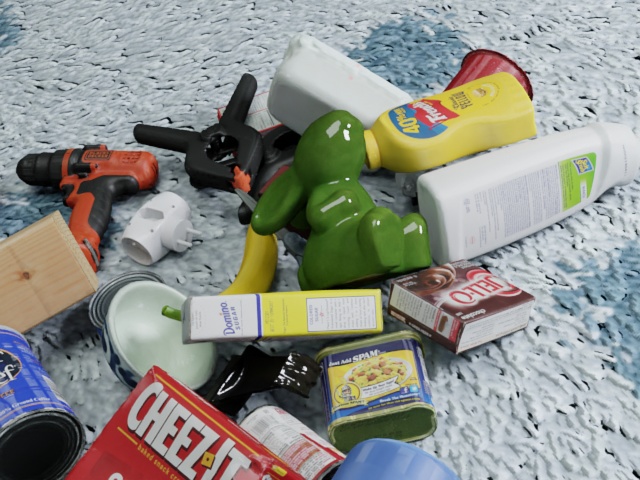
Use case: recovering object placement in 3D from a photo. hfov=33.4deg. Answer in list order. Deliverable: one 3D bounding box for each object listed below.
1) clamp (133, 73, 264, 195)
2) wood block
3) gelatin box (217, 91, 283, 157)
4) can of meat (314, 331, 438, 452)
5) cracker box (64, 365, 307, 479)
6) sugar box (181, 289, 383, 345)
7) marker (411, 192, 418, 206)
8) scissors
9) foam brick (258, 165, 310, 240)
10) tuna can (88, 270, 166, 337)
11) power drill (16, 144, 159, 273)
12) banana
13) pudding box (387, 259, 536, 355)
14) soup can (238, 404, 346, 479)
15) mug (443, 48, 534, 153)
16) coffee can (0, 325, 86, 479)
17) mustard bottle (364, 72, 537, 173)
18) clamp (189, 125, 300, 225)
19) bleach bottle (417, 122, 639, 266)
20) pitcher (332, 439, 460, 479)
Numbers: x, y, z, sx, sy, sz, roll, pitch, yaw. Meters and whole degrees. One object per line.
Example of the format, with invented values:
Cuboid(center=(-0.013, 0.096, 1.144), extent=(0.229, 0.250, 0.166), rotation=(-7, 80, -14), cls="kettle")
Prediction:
Cuboid(center=(-0.131, -0.112, 1.240), extent=(0.164, 0.036, 0.210), rotation=(-23, 40, 0), cls="clamp")
Cuboid(center=(-0.342, 0.061, 1.099), extent=(0.206, 0.091, 0.090), rotation=(-29, 10, -5), cls="wood block")
Cuboid(center=(-0.075, -0.144, 1.305), extent=(0.089, 0.030, 0.073), rotation=(-20, 44, -5), cls="gelatin box")
Cuboid(center=(0.051, 0.138, 0.959), extent=(0.102, 0.057, 0.084), rotation=(-13, 45, 4), cls="can of meat")
Cuboid(center=(-0.138, 0.233, 0.868), extent=(0.164, 0.072, 0.213), rotation=(30, 79, 38), cls="cracker box")
Cuboid(center=(-0.038, 0.071, 0.991), extent=(0.176, 0.093, 0.048), rotation=(1, 82, -12), cls="sugar box")
Cuboid(center=(0.158, -0.054, 1.148), extent=(0.121, 0.020, 0.020), rotation=(-12, 43, 5), cls="marker")
Cuboid(center=(-0.007, 0.001, 1.117), extent=(0.096, 0.016, 0.202), rotation=(-21, 56, -15), cls="scissors")
Cuboid(center=(-0.019, -0.039, 1.164), extent=(0.078, 0.053, 0.051), rotation=(18, 53, 32), cls="foam brick")
Cuboid(center=(-0.196, 0.073, 1.117), extent=(0.086, 0.034, 0.086), rotation=(-9, 44, 8), cls="tuna can")
Cuboid(center=(-0.298, -0.039, 1.246), extent=(0.185, 0.057, 0.187), rotation=(0, 46, 17), cls="power drill")
Cuboid(center=(-0.083, 0.040, 1.093), extent=(0.037, 0.069, 0.197), rotation=(-35, 9, 39), cls="banana")
Cuboid(center=(0.131, 0.060, 0.995), extent=(0.113, 0.039, 0.090), rotation=(-16, 34, -42), cls="pudding box")
Cuboid(center=(-0.023, 0.194, 0.916), extent=(0.068, 0.068, 0.102), rotation=(-41, 48, -24), cls="soup can")
Cuboid(center=(0.172, -0.151, 1.203), extent=(0.081, 0.093, 0.117), rotation=(-51, 22, -25), cls="mug")
Cuboid(center=(-0.298, 0.160, 1.010), extent=(0.102, 0.103, 0.140), rotation=(-33, 46, -17), cls="coffee can")
Cuboid(center=(0.116, -0.113, 1.092), extent=(0.191, 0.058, 0.096), rotation=(-18, 37, -2), cls="mustard bottle")
Cuboid(center=(-0.068, -0.091, 1.244), extent=(0.120, 0.039, 0.171), rotation=(30, 59, 34), cls="clamp")
Cuboid(center=(0.227, -0.054, 1.083), extent=(0.250, 0.102, 0.068), rotation=(-18, 33, -10), cls="bleach bottle")
Cuboid(center=(0.013, 0.260, 0.779), extent=(0.145, 0.149, 0.242), rotation=(18, 48, 20), cls="pitcher")
